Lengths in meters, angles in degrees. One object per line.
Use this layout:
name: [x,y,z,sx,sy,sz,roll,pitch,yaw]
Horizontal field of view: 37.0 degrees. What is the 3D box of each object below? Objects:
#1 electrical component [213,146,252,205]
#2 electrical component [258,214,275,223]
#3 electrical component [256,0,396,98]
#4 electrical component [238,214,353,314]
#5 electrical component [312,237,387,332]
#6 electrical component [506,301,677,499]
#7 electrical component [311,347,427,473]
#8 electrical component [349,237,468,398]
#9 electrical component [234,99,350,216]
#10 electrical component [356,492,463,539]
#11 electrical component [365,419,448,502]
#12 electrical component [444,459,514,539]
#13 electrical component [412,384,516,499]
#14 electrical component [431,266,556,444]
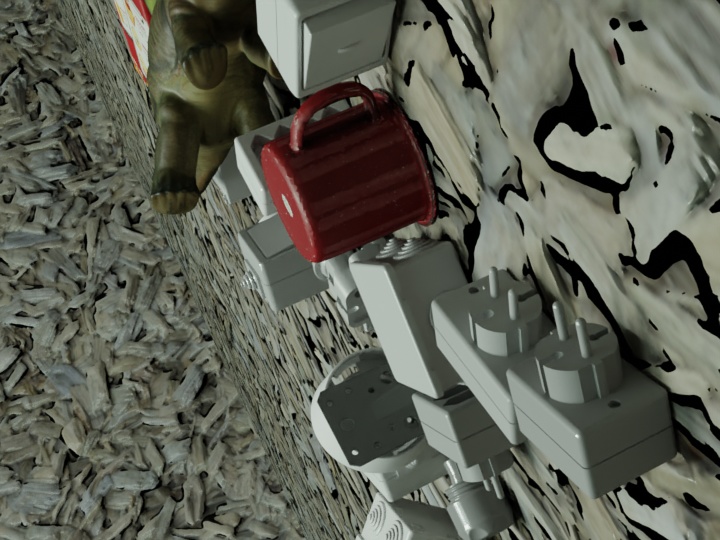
electrical component: [-0.119,-0.115,1.049,0.061,0.061,0.096,55,163,41]
electrical component: [-0.063,-0.028,0.999,0.047,0.055,0.055,56,165,22]
electrical component: [-0.019,-0.140,0.599,0.061,0.062,0.096,61,166,20]
electrical component: [-0.060,-0.014,0.911,0.061,0.096,0.061,50,159,50]
electrical component: [0.000,0.000,0.788,0.057,0.058,0.078,54,163,33]
electrical component: [0.101,0.050,0.490,0.066,0.047,0.076,44,154,59]
electrical component: [0.012,0.111,0.854,0.099,0.099,0.064,62,161,17]
electrical component: [0.041,0.028,0.691,0.099,0.048,0.100,68,167,-7]
electrical component: [-0.039,-0.071,0.758,0.047,0.083,0.075,61,166,22]
electrical component: [0.056,0.229,0.895,0.048,0.100,0.100,-70,21,4]
electrical component: [0.034,0.154,0.915,0.061,0.062,0.096,70,167,-17]
electrical component: [0.082,0.165,0.783,0.043,0.043,0.062,101,145,-68]
electrical component: [0.077,0.112,0.698,0.076,0.047,0.066,70,166,-10]
electrical component: [0.076,0.031,0.558,0.083,0.047,0.075,53,162,44]
